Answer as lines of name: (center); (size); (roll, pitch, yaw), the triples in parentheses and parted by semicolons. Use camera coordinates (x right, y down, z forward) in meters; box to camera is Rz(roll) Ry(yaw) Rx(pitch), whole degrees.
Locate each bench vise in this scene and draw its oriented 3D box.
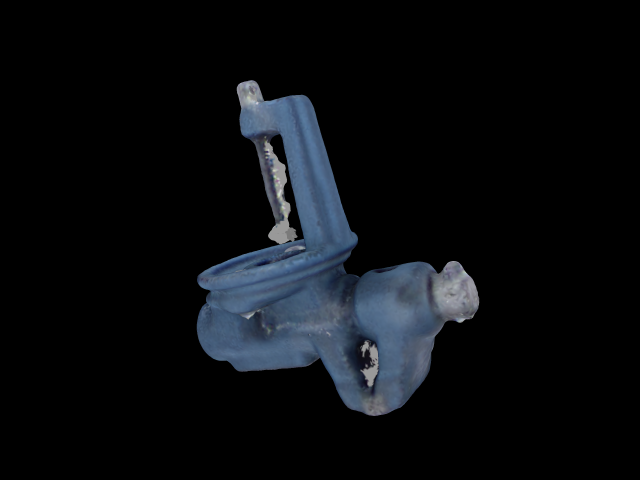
bench vise: (0.006, -0.001, 0.411); (0.207, 0.220, 0.121); (2, 14, 9)
